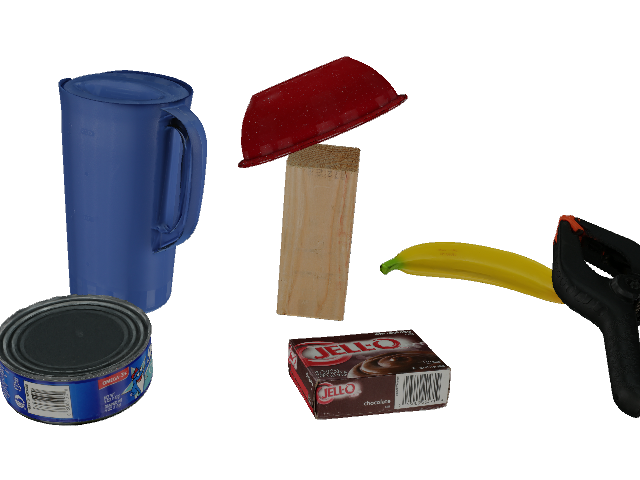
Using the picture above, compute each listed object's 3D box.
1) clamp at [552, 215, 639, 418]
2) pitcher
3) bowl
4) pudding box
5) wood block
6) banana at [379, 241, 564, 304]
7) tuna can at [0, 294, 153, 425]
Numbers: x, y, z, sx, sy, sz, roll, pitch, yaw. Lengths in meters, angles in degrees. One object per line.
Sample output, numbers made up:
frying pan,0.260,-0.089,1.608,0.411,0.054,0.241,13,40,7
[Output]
clamp,0.224,0.044,0.734,0.120,0.039,0.171,-3,45,-19
pitcher,-0.196,-0.045,1.099,0.145,0.243,0.149,2,22,-10
bowl,-0.008,-0.119,0.937,0.162,0.055,0.162,-22,10,4
pudding box,0.037,0.107,0.865,0.113,0.039,0.090,-1,17,-15
wood block,-0.003,-0.012,1.369,0.090,0.206,0.090,6,25,1
banana,0.163,0.032,1.092,0.198,0.037,0.069,7,36,10
tuna can,-0.137,0.066,0.599,0.086,0.034,0.086,1,28,-1
